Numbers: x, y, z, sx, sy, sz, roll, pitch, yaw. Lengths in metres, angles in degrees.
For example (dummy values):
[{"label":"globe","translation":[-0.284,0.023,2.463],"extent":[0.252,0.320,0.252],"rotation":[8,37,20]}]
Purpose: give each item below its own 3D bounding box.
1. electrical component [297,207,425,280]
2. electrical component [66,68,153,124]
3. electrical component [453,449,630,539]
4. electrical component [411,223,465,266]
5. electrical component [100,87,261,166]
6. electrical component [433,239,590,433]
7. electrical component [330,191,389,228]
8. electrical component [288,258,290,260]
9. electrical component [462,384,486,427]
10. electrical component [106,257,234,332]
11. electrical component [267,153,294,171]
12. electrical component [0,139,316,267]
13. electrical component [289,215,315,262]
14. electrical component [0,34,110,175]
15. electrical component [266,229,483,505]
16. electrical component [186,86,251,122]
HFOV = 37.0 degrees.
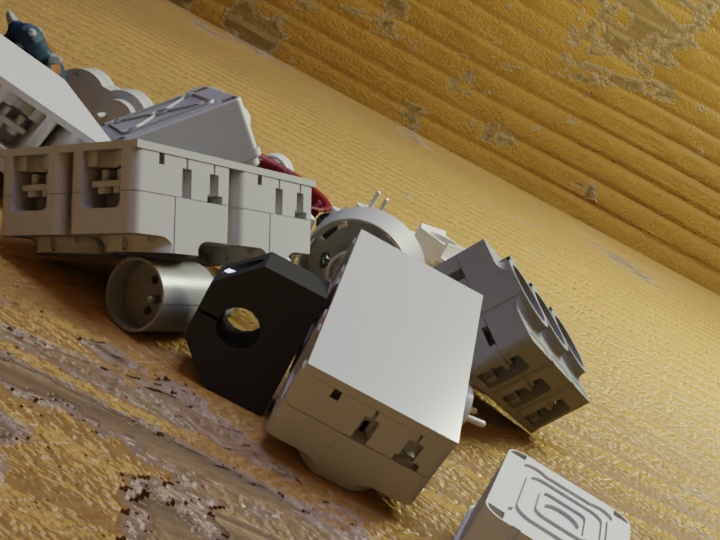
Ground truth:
[{"label":"electrical component","translation":[0.000,0.000,0.846],"extent":[0.099,0.099,0.064],"rotation":[30,18,6]},{"label":"electrical component","translation":[-0.226,-0.143,1.010],"extent":[0.138,0.052,0.073],"rotation":[29,12,-1]},{"label":"electrical component","translation":[0.087,0.145,0.539],"extent":[0.078,0.057,0.113],"rotation":[31,12,10]},{"label":"electrical component","translation":[0.074,-0.007,1.106],"extent":[0.042,0.063,0.081],"rotation":[14,19,-45]},{"label":"electrical component","translation":[-0.146,-0.097,0.837],"extent":[0.109,0.056,0.109],"rotation":[-23,21,-16]},{"label":"electrical component","translation":[0.114,0.050,0.801],"extent":[0.150,0.062,0.089],"rotation":[42,23,-54]},{"label":"electrical component","translation":[0.005,-0.041,1.063],"extent":[0.047,0.075,0.083],"rotation":[20,15,-34]},{"label":"electrical component","translation":[-0.080,-0.006,0.806],"extent":[0.045,0.045,0.055],"rotation":[21,14,-32]},{"label":"electrical component","translation":[0.049,0.086,0.723],"extent":[0.079,0.043,0.077],"rotation":[25,13,-20]},{"label":"electrical component","translation":[-0.110,0.016,0.653],"extent":[0.043,0.043,0.081],"rotation":[35,14,26]},{"label":"electrical component","translation":[-0.097,-0.104,1.163],"extent":[0.043,0.043,0.062],"rotation":[30,13,4]},{"label":"electrical component","translation":[-0.122,-0.036,0.688],"extent":[0.105,0.060,0.186],"rotation":[0,-3,29]},{"label":"electrical component","translation":[-0.086,-0.037,0.877],"extent":[0.096,0.061,0.061],"rotation":[22,14,-29]},{"label":"electrical component","translation":[-0.250,-0.114,0.770],"extent":[0.105,0.060,0.186],"rotation":[36,5,-39]},{"label":"electrical component","translation":[0.012,0.054,0.623],"extent":[0.089,0.061,0.150],"rotation":[29,31,-5]},{"label":"electrical component","translation":[-0.157,-0.150,1.137],"extent":[0.080,0.080,0.051],"rotation":[33,8,17]}]
